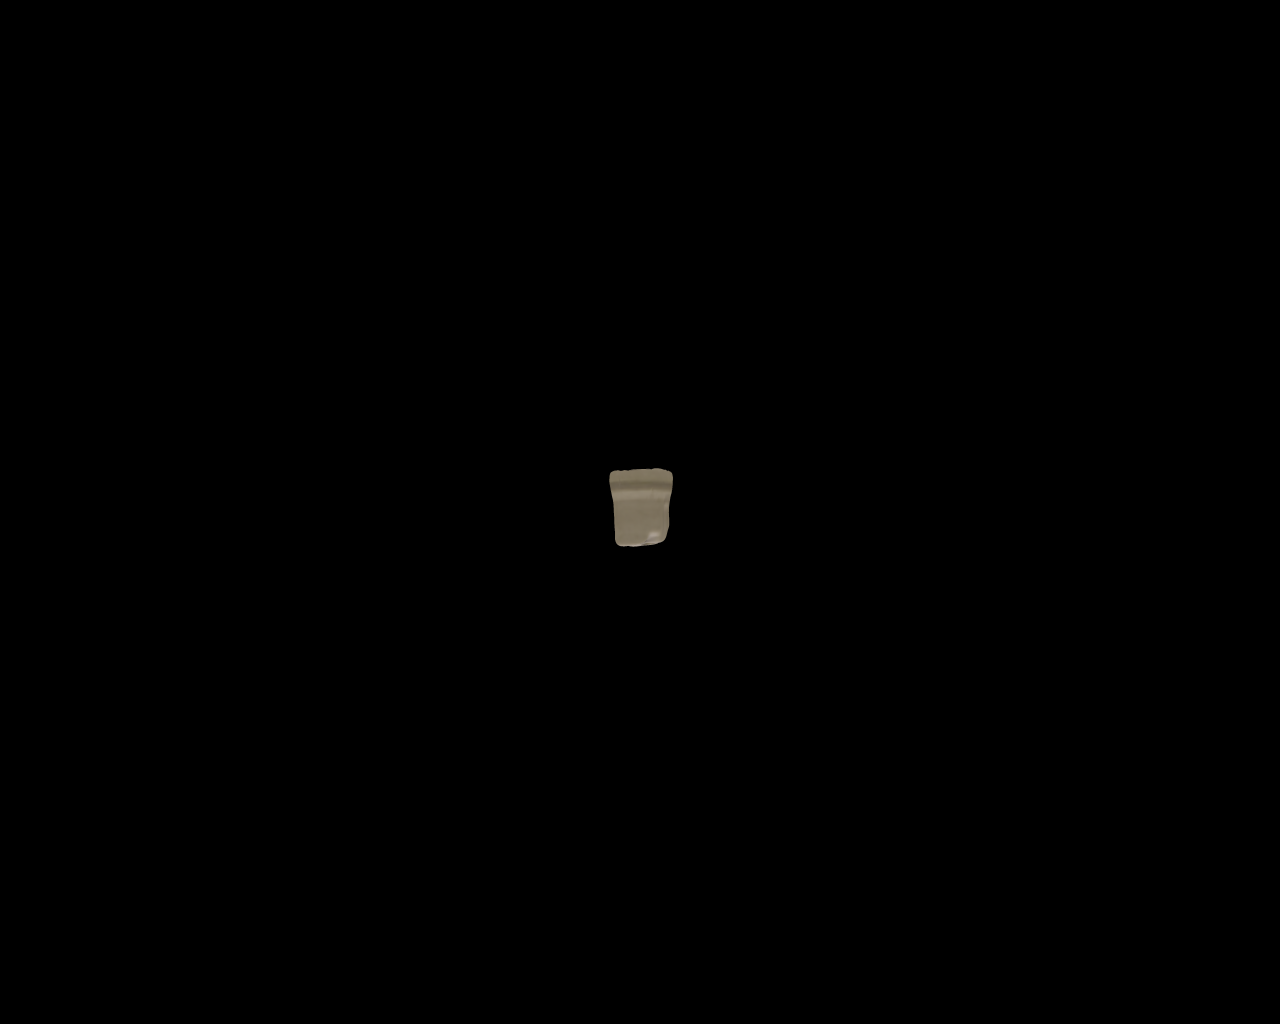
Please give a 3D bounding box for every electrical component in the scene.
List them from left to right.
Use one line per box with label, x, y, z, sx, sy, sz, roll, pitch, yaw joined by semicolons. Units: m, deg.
electrical component;0.001;-0.003;0.650;0.040;0.046;0.040;0;-2;0
